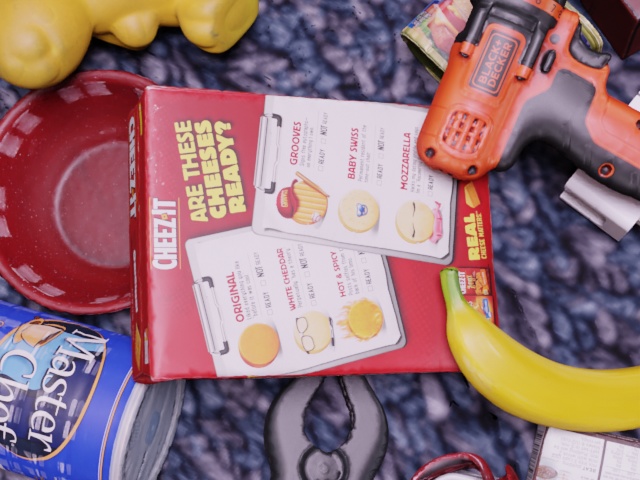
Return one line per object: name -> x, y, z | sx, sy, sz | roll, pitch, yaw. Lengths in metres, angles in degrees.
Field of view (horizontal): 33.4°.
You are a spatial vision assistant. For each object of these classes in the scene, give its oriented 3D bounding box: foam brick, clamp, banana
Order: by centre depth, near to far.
banana -> 0.149, 0.078, 0.624 | 0.197, 0.037, 0.069 | 20, 90, -21
clamp -> -0.009, 0.149, 0.667 | 0.120, 0.039, 0.171 | 1, 74, -11
foam brick -> 0.201, -0.158, 0.670 | 0.051, 0.078, 0.053 | -33, 79, 4

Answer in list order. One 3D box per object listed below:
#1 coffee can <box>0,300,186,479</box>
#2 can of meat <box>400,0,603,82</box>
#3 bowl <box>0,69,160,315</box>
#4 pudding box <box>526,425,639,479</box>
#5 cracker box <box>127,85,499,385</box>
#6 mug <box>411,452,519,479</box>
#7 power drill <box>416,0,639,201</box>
coffee can -> -0.168, 0.099, 0.671 | 0.140, 0.102, 0.103 | 14, 84, 10
can of meat -> 0.115, -0.128, 0.689 | 0.084, 0.057, 0.102 | -44, 78, 3
bowl -> -0.143, -0.028, 0.710 | 0.162, 0.055, 0.162 | -1, 81, 8
pudding box -> 0.167, 0.173, 0.646 | 0.090, 0.039, 0.113 | 13, 86, 8
cracker box -> -0.004, 0.001, 0.638 | 0.213, 0.072, 0.164 | 1, 80, -20
mug -> 0.078, 0.169, 0.578 | 0.081, 0.093, 0.117 | -22, 49, 9
power drill -> 0.169, -0.096, 0.607 | 0.187, 0.057, 0.184 | 23, 96, 3
